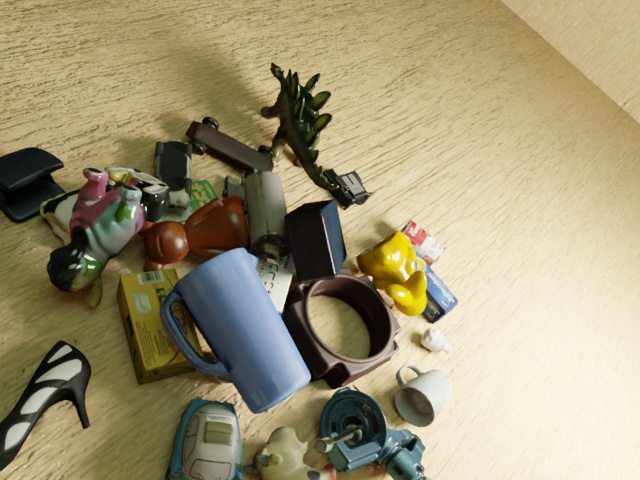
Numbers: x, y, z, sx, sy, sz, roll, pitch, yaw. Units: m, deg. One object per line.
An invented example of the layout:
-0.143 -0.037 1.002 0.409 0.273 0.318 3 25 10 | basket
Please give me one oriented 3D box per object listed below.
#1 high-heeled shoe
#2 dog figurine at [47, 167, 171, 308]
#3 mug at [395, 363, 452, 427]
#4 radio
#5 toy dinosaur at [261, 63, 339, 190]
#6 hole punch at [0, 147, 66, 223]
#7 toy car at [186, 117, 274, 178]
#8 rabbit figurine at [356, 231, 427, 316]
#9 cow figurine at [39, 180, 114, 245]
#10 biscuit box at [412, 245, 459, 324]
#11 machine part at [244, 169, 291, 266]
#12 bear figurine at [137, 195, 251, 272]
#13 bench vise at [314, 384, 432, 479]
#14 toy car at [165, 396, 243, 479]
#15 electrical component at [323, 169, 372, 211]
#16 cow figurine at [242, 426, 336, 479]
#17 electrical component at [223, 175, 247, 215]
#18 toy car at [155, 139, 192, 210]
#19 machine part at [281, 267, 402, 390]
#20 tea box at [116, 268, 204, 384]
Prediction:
-0.429 0.228 0.722 0.249 0.086 0.145 -14 60 -40 | high-heeled shoe
-0.349 -0.005 0.875 0.109 0.219 0.191 28 13 9 | dog figurine
0.195 0.283 1.022 0.110 0.080 0.107 48 37 19 | mug
-0.002 -0.003 1.029 0.229 0.073 0.131 -47 126 -77 | radio
-0.047 -0.258 1.216 0.105 0.198 0.472 -2 56 -26 | toy dinosaur
-0.515 -0.111 0.926 0.116 0.092 0.142 39 51 9 | hole punch
-0.197 -0.196 1.185 0.202 0.053 0.089 25 66 -9 | toy car
0.167 0.079 1.093 0.122 0.162 0.173 -28 96 -4 | rabbit figurine
-0.404 -0.063 0.963 0.098 0.068 0.167 40 48 14 | cow figurine
0.213 0.085 1.187 0.059 0.062 0.203 -28 72 -39 | biscuit box
-0.099 -0.048 1.013 0.079 0.079 0.243 7 45 -24 | machine part
-0.231 -0.007 1.000 0.196 0.132 0.120 -15 98 -4 | bear figurine
0.072 0.330 0.856 0.224 0.129 0.240 55 16 27 | bench vise
-0.159 0.304 0.792 0.109 0.103 0.162 17 52 -18 | toy car
0.060 -0.133 1.280 0.075 0.047 0.119 -18 68 -38 | electrical component
-0.038 0.382 0.814 0.127 0.085 0.195 3 55 -34 | cow figurine
-0.174 -0.095 1.141 0.063 0.021 0.094 7 54 -24 | electrical component
-0.293 -0.135 1.071 0.073 0.056 0.202 1 44 -15 | toy car
0.040 0.161 1.020 0.201 0.087 0.201 -18 66 -35 | machine part
-0.266 0.138 0.882 0.098 0.068 0.170 -6 60 -32 | tea box
